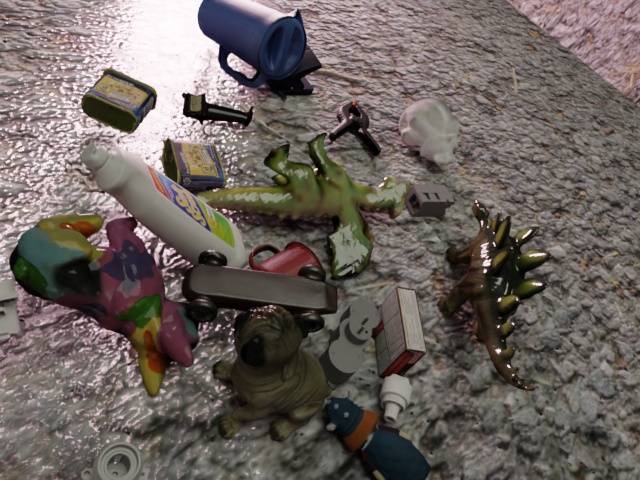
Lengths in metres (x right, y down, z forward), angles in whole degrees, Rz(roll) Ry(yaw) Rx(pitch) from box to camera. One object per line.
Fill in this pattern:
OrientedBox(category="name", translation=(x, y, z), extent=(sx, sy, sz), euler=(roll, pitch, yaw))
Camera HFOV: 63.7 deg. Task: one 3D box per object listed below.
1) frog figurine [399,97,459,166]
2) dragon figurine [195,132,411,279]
OrientedBox(category="frog figurine", translation=(0.257, -0.249, 1.205), extent=(0.137, 0.120, 0.163), euler=(-6, 57, 8))
OrientedBox(category="dragon figurine", translation=(0.003, -0.045, 0.894), extent=(0.415, 0.120, 0.245), euler=(-28, 76, -34))
